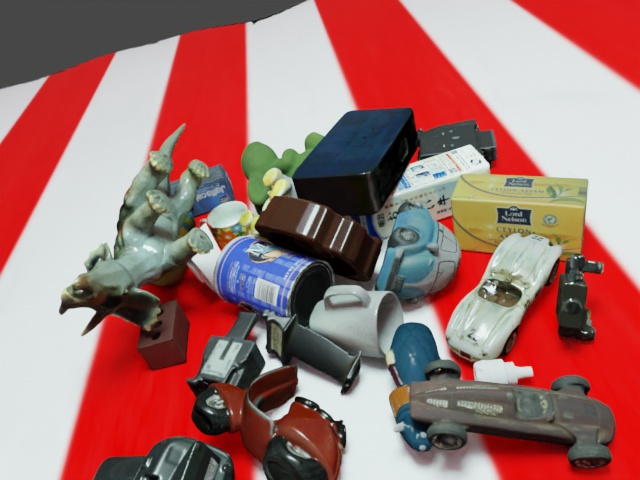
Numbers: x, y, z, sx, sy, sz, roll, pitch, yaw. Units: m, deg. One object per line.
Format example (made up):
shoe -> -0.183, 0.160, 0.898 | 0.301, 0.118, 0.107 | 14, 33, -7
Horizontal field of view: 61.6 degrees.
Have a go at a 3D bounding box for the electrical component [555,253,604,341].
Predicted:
electrical component -> 0.298, 0.065, 0.617 | 0.045, 0.102, 0.078 | 5, 3, 18

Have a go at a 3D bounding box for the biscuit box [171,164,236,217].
biscuit box -> -0.266, -0.075, 1.024 | 0.203, 0.059, 0.063 | -21, 37, -4

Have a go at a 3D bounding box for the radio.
radio -> 0.063, -0.127, 0.837 | 0.131, 0.073, 0.229 | 3, 39, 28

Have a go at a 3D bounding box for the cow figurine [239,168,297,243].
cow figurine -> -0.074, -0.021, 0.859 | 0.167, 0.098, 0.068 | -59, 39, 10

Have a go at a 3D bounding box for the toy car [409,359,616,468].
toy car -> 0.192, 0.169, 0.539 | 0.202, 0.053, 0.089 | 8, 47, 2

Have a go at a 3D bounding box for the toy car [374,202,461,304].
toy car -> 0.140, 0.022, 0.739 | 0.103, 0.109, 0.162 | 19, 35, 7

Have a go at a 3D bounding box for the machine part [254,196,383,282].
machine part -> -0.002, -0.002, 0.754 | 0.180, 0.179, 0.056 | 15, 75, 33

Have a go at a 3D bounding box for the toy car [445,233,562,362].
toy car -> 0.230, 0.065, 0.666 | 0.074, 0.056, 0.202 | 22, 60, 38

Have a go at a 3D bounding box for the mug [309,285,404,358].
mug -> 0.037, 0.099, 0.676 | 0.107, 0.109, 0.081 | -7, 47, 33

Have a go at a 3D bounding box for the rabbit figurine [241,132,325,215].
rabbit figurine -> -0.067, -0.110, 0.952 | 0.170, 0.121, 0.159 | 19, 72, 18

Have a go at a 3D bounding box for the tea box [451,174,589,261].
tea box -> 0.275, -0.033, 0.745 | 0.170, 0.098, 0.068 | 6, 43, 28

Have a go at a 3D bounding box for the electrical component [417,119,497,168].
electrical component -> 0.237, -0.154, 0.935 | 0.134, 0.058, 0.115 | -7, 42, 14

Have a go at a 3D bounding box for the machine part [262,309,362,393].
machine part -> -0.013, 0.139, 0.671 | 0.139, 0.084, 0.039 | 21, 36, 26

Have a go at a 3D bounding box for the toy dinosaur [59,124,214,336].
toy dinosaur -> -0.256, -0.019, 0.798 | 0.192, 0.131, 0.405 | -40, 28, 20

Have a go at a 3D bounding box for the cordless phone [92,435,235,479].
cordless phone -> -0.193, 0.286, 0.572 | 0.184, 0.088, 0.147 | -12, 39, 25

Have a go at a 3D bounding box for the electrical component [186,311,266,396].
electrical component -> -0.115, 0.154, 0.706 | 0.075, 0.047, 0.119 | 1, 42, 21

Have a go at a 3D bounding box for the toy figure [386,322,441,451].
toy figure -> 0.109, 0.165, 0.604 | 0.064, 0.057, 0.154 | -10, 44, 18

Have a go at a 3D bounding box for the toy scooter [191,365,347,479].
toy scooter -> -0.040, 0.199, 0.604 | 0.184, 0.075, 0.135 | 24, 29, 27

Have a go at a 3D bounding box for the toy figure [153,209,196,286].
toy figure -> -0.256, -0.002, 0.919 | 0.089, 0.082, 0.180 | -8, 37, 15
